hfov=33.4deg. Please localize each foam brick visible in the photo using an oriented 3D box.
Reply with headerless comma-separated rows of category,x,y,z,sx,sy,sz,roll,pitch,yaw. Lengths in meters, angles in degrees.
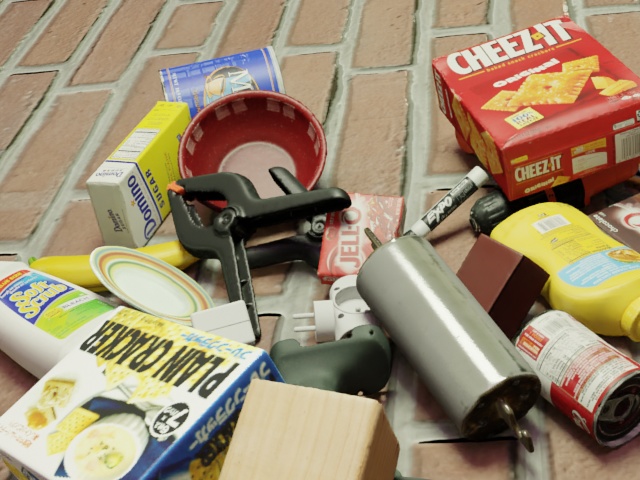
foam brick,0.151,0.043,0.928,0.053,0.051,0.078,35,96,45

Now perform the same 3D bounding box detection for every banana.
banana,-0.215,0.025,1.088,0.198,0.037,0.069,-4,34,8

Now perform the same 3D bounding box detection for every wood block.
wood block,-0.021,0.203,0.667,0.090,0.091,0.206,7,61,19

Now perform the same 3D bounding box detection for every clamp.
clamp,-0.085,-0.003,1.042,0.210,0.036,0.164,22,77,39
clamp,-0.007,0.001,1.060,0.172,0.039,0.120,23,75,26

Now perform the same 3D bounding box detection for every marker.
marker,0.118,-0.027,1.063,0.121,0.020,0.020,-42,41,-4

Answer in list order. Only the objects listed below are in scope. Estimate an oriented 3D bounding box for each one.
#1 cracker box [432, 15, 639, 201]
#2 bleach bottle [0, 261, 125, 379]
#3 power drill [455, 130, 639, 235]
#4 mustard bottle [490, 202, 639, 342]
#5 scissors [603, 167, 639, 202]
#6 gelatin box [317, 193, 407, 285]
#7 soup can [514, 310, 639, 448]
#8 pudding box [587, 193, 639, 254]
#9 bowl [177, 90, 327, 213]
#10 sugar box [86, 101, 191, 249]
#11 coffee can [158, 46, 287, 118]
cracker box,0.225,-0.142,1.087,0.164,0.072,0.214,-18,36,-3
bleach bottle,-0.274,0.074,1.007,0.251,0.068,0.102,19,35,37
power drill,0.214,-0.085,1.130,0.184,0.057,0.188,-22,37,-7
mustard bottle,0.241,0.034,0.949,0.096,0.058,0.192,-17,34,-21
scissors,0.356,-0.033,1.058,0.096,0.016,0.202,-17,34,-8
gelatin box,0.040,0.001,1.013,0.073,0.030,0.089,5,68,13
soup can,0.208,0.107,0.843,0.068,0.068,0.102,-24,37,-21
pudding box,0.319,0.001,0.996,0.090,0.039,0.114,-22,37,-18
bowl,-0.071,-0.083,1.163,0.162,0.055,0.162,-2,64,3
sugar box,-0.188,-0.071,1.172,0.048,0.093,0.176,3,37,17
coffee can,-0.115,-0.170,1.289,0.140,0.103,0.103,-13,34,-5
